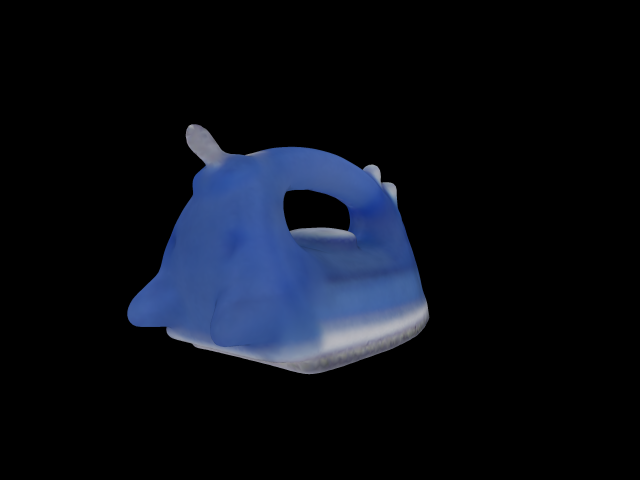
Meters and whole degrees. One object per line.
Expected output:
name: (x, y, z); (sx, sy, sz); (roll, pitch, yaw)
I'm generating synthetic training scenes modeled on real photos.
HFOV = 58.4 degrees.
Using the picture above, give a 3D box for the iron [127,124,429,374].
iron: (0.004, 0.001, 0.400); (0.118, 0.141, 0.259); (4, 6, 40)
